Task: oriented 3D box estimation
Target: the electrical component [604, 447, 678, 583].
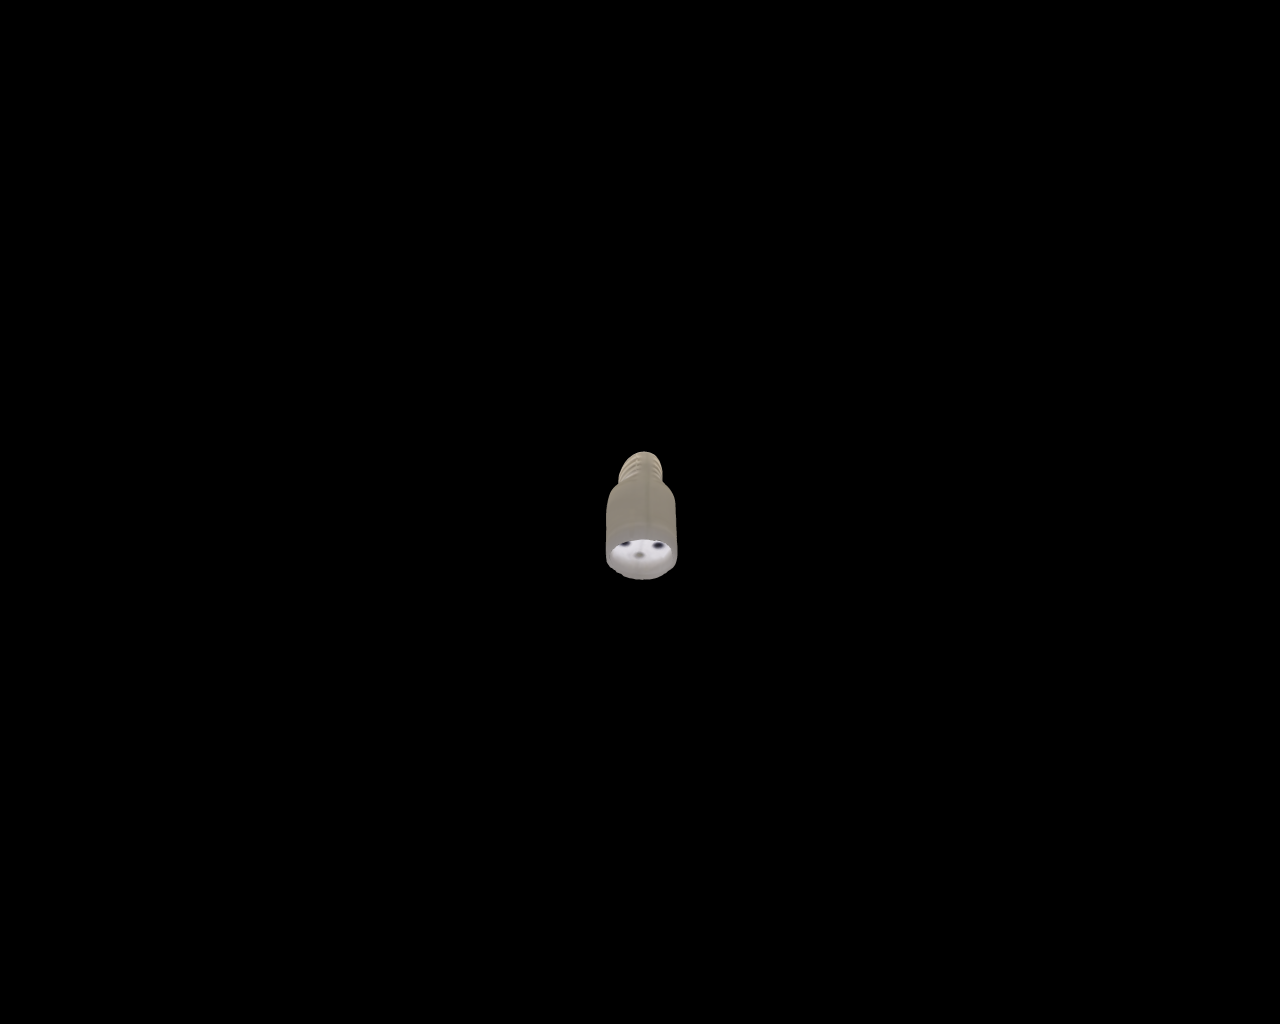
[{"bbox_3d":[0.001,-0.003,0.650,0.043,0.081,0.043,0,-39,0],"label":"electrical component"}]
